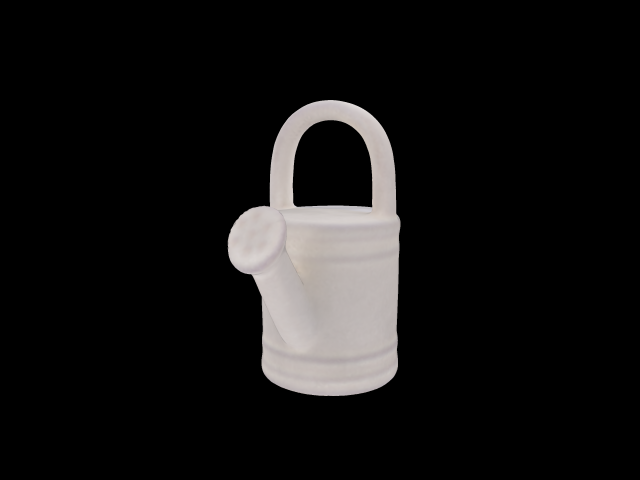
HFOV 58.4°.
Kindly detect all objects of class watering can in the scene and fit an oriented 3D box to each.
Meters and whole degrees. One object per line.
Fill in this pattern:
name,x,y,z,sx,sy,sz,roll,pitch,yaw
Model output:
watering can,0.006,0.002,0.399,0.100,0.194,0.173,1,10,8
